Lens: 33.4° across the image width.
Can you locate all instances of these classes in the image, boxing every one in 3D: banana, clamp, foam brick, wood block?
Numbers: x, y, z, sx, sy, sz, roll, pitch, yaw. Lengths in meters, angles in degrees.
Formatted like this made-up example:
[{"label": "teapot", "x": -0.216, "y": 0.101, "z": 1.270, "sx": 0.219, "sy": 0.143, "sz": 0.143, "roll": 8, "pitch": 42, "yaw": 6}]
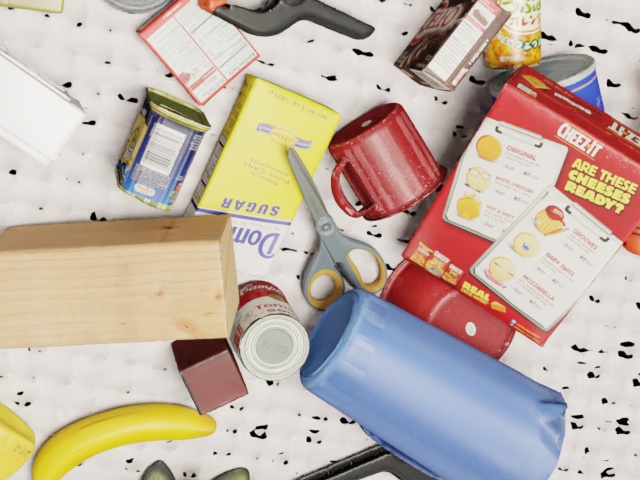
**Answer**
[{"label": "banana", "x": -0.203, "y": 0.198, "z": 1.052, "sx": 0.197, "sy": 0.037, "sz": 0.069, "roll": -22, "pitch": 125, "yaw": -6}, {"label": "clamp", "x": 0.087, "y": 0.203, "z": 1.124, "sx": 0.209, "sy": 0.036, "sz": 0.165, "roll": 9, "pitch": 105, "yaw": -17}, {"label": "foam brick", "x": -0.107, "y": 0.123, "z": 1.030, "sx": 0.053, "sy": 0.078, "sz": 0.051, "roll": -25, "pitch": 111, "yaw": -4}, {"label": "wood block", "x": -0.182, "y": 0.035, "z": 0.951, "sx": 0.206, "sy": 0.091, "sz": 0.090, "roll": -3, "pitch": 107, "yaw": 3}, {"label": "clamp", "x": -0.026, "y": -0.238, "z": 0.957, "sx": 0.171, "sy": 0.039, "sz": 0.120, "roll": -9, "pitch": 100, "yaw": -29}]

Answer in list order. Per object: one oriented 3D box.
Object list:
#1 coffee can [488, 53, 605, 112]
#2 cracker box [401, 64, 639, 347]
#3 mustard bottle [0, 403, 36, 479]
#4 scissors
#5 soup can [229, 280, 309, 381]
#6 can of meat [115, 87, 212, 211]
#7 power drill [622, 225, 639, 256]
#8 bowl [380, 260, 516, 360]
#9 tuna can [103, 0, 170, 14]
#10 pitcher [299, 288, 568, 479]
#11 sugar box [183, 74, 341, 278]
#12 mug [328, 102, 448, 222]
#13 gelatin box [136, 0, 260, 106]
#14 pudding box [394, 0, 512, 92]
[{"label": "coffee can", "x": 0.231, "y": -0.098, "z": 1.039, "sx": 0.102, "sy": 0.103, "sz": 0.140, "roll": -21, "pitch": 110, "yaw": -8}, {"label": "cracker box", "x": 0.197, "y": -0.029, "z": 0.985, "sx": 0.164, "sy": 0.072, "sz": 0.214, "roll": 33, "pitch": 126, "yaw": 7}, {"label": "mustard bottle", "x": -0.365, "y": 0.232, "z": 1.006, "sx": 0.096, "sy": 0.058, "sz": 0.191, "roll": 42, "pitch": 92, "yaw": -21}, {"label": "scissors", "x": -0.007, "y": 0.001, "z": 1.025, "sx": 0.096, "sy": 0.016, "sz": 0.201, "roll": -38, "pitch": 129, "yaw": 8}, {"label": "soup can", "x": -0.053, "y": 0.085, "z": 1.020, "sx": 0.068, "sy": 0.102, "sz": 0.068, "roll": -4, "pitch": 106, "yaw": -13}, {"label": "can of meat", "x": -0.142, "y": -0.081, "z": 0.950, "sx": 0.057, "sy": 0.102, "sz": 0.084, "roll": 22, "pitch": 101, "yaw": -18}, {"label": "power drill", "x": 0.358, "y": -0.069, "z": 1.076, "sx": 0.184, "sy": 0.057, "sz": 0.188, "roll": 5, "pitch": 94, "yaw": -60}, {"label": "bowl", "x": 0.143, "y": 0.082, "z": 1.095, "sx": 0.162, "sy": 0.055, "sz": 0.162, "roll": -4, "pitch": 107, "yaw": -14}, {"label": "tuna can", "x": -0.162, "y": -0.242, "z": 0.934, "sx": 0.086, "sy": 0.034, "sz": 0.086, "roll": -4, "pitch": 107, "yaw": -13}, {"label": "pitcher", "x": 0.099, "y": 0.153, "z": 1.022, "sx": 0.242, "sy": 0.145, "sz": 0.149, "roll": 32, "pitch": 94, "yaw": -15}, {"label": "sugar box", "x": -0.060, "y": -0.058, "z": 1.007, "sx": 0.093, "sy": 0.048, "sz": 0.176, "roll": 21, "pitch": 98, "yaw": -20}, {"label": "mug", "x": 0.053, "y": -0.069, "z": 1.005, "sx": 0.117, "sy": 0.093, "sz": 0.081, "roll": -42, "pitch": 108, "yaw": -28}, {"label": "gelatin box", "x": -0.110, "y": -0.178, "z": 0.968, "sx": 0.073, "sy": 0.030, "sz": 0.089, "roll": -41, "pitch": 112, "yaw": -1}, {"label": "pudding box", "x": 0.119, "y": -0.184, "z": 0.980, "sx": 0.039, "sy": 0.113, "sz": 0.090, "roll": 36, "pitch": 94, "yaw": -17}]
